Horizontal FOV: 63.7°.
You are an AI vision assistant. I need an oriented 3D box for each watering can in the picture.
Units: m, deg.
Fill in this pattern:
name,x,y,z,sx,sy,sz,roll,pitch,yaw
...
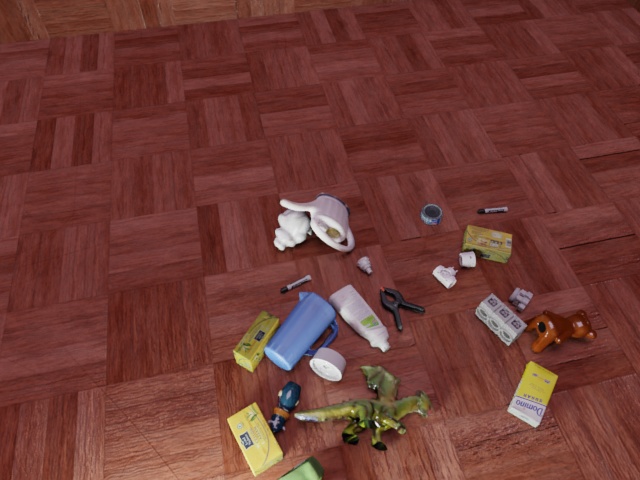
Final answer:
name,x,y,z,sx,sy,sz,roll,pitch,yaw
watering can,0.006,-0.096,1.912,0.344,0.102,0.230,38,35,-21

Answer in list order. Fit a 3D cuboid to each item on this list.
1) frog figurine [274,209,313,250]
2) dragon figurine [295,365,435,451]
name,x,y,z,sx,sy,sz,roll,pitch,yaw
frog figurine,-0.112,-0.043,1.934,0.161,0.120,0.138,-32,79,-36
dragon figurine,0.148,0.486,1.567,0.411,0.119,0.248,13,37,6
